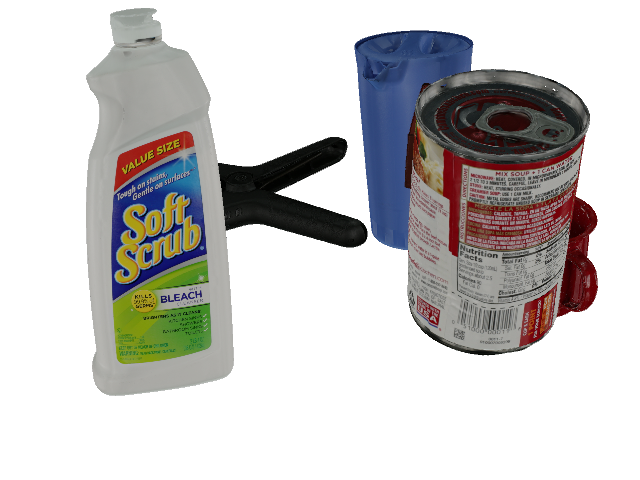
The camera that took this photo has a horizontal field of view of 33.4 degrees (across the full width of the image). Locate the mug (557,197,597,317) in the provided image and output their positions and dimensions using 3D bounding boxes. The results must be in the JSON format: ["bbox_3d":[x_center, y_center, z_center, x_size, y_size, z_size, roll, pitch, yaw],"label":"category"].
[{"bbox_3d":[0.193,0.018,0.906,0.093,0.081,0.117,-20,35,-24],"label":"mug"}]

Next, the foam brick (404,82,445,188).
[{"bbox_3d":[0.098,-0.063,0.698,0.078,0.051,0.053,9,-40,10],"label":"foam brick"}]

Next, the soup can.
[{"bbox_3d":[0.072,-0.010,0.447,0.068,0.102,0.068,-1,37,0],"label":"soup can"}]

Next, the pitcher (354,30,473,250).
[{"bbox_3d":[0.117,-0.120,1.249,0.149,0.243,0.145,-5,25,-5],"label":"pitcher"}]

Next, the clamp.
[{"bbox_3d":[-0.064,-0.045,0.940,0.210,0.036,0.164,0,32,2],"label":"clamp"}]

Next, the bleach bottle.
[{"bbox_3d":[-0.116,-0.025,0.709,0.102,0.251,0.068,-7,21,-8],"label":"bleach bottle"}]
